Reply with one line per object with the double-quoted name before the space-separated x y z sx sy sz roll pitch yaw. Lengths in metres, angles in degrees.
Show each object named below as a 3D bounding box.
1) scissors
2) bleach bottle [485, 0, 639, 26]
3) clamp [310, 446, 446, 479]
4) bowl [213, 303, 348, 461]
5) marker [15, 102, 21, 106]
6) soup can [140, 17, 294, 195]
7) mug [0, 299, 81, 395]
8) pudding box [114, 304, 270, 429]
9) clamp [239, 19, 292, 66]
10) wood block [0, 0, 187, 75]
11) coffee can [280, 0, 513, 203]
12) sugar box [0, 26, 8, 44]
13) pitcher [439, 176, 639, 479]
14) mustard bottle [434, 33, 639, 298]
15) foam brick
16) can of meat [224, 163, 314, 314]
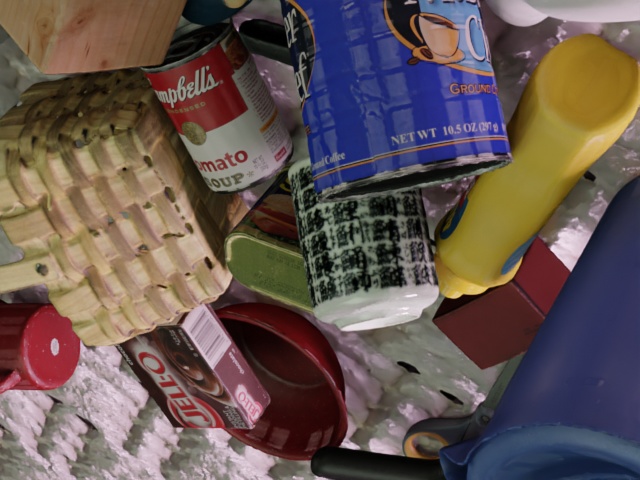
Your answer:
"scissors" 0.111 0.134 0.831 0.096 0.016 0.202 17 133 21
"bleach bottle" 0.130 -0.136 0.474 0.251 0.068 0.102 -175 84 -74
"clamp" 0.118 0.197 0.828 0.210 0.036 0.164 -15 137 38
"bowl" -0.039 0.105 0.875 0.162 0.055 0.162 18 134 20
"marker" -0.247 -0.097 0.864 0.121 0.020 0.020 -26 109 44
"soup can" -0.067 -0.090 0.716 0.069 0.068 0.102 -4 126 35
"mug" -0.286 0.107 0.997 0.082 0.117 0.093 -3 120 29
"pudding box" -0.104 0.099 0.841 0.090 0.039 0.113 -8 121 38
"clamp" 0.039 -0.116 0.648 0.171 0.039 0.120 35 143 -1
"wood block" -0.111 -0.203 0.586 0.091 0.090 0.206 47 128 25
"coffee can" 0.035 -0.098 0.549 0.103 0.102 0.140 -13 86 40
"sugar box" -0.293 -0.221 0.769 0.176 0.048 0.093 42 137 -3
"pitcher" 0.184 0.068 0.560 0.149 0.242 0.145 41 137 -4
"mustard bottle" 0.115 -0.027 0.632 0.058 0.096 0.192 32 137 6
"foam brick" 0.126 0.043 0.717 0.053 0.051 0.078 46 137 -11
"can of meat" -0.005 0.001 0.743 0.102 0.083 0.057 19 134 19
